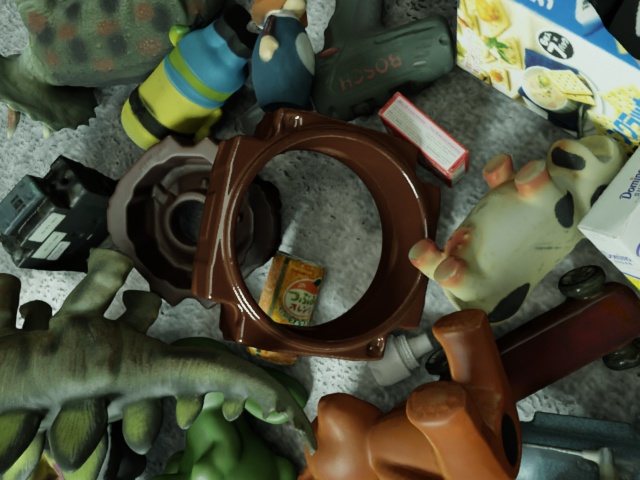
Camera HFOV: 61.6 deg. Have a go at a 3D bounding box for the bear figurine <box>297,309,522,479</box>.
[{"bbox_3d":[0.054,0.146,0.437,0.196,0.120,0.131,-12,115,35],"label":"bear figurine"}]

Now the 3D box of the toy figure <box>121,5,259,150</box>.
[{"bbox_3d":[-0.136,-0.162,0.556,0.180,0.089,0.082,-33,72,36],"label":"toy figure"}]

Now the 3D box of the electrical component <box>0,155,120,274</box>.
[{"bbox_3d":[-0.271,-0.024,0.573,0.115,0.134,0.058,-47,73,4],"label":"electrical component"}]

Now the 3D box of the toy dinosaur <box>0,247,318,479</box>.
[{"bbox_3d":[-0.210,0.115,0.472,0.472,0.105,0.198,-10,52,25],"label":"toy dinosaur"}]

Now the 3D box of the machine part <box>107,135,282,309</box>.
[{"bbox_3d":[-0.127,-0.020,0.557,0.179,0.056,0.179,1,98,9],"label":"machine part"}]

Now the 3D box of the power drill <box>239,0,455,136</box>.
[{"bbox_3d":[0.011,-0.220,0.551,0.232,0.086,0.207,-10,77,17],"label":"power drill"}]

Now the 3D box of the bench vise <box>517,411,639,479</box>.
[{"bbox_3d":[0.245,0.224,0.380,0.224,0.128,0.240,6,61,13],"label":"bench vise"}]

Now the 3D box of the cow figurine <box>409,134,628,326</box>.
[{"bbox_3d":[0.183,-0.010,0.450,0.195,0.086,0.127,-48,116,-3],"label":"cow figurine"}]

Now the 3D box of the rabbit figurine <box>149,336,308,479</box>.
[{"bbox_3d":[-0.095,0.172,0.510,0.159,0.121,0.170,-16,82,6],"label":"rabbit figurine"}]

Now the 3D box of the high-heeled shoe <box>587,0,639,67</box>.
[{"bbox_3d":[0.145,-0.185,0.347,0.145,0.086,0.248,-13,75,15],"label":"high-heeled shoe"}]

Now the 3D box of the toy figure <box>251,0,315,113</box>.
[{"bbox_3d":[-0.035,-0.193,0.501,0.058,0.064,0.154,-1,82,-9],"label":"toy figure"}]

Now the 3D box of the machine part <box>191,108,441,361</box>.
[{"bbox_3d":[-0.001,-0.001,0.474,0.201,0.087,0.201,12,86,-22],"label":"machine part"}]

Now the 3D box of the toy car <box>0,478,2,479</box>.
[{"bbox_3d":[-0.296,0.192,0.585,0.202,0.073,0.056,-41,79,7],"label":"toy car"}]

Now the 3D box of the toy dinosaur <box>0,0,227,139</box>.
[{"bbox_3d":[-0.221,-0.235,0.600,0.405,0.131,0.192,-14,92,8],"label":"toy dinosaur"}]

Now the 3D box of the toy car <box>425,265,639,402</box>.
[{"bbox_3d":[0.188,0.103,0.479,0.202,0.053,0.089,-34,94,12],"label":"toy car"}]

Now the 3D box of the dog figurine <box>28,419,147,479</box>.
[{"bbox_3d":[-0.203,0.290,0.520,0.109,0.218,0.192,-11,38,10],"label":"dog figurine"}]
